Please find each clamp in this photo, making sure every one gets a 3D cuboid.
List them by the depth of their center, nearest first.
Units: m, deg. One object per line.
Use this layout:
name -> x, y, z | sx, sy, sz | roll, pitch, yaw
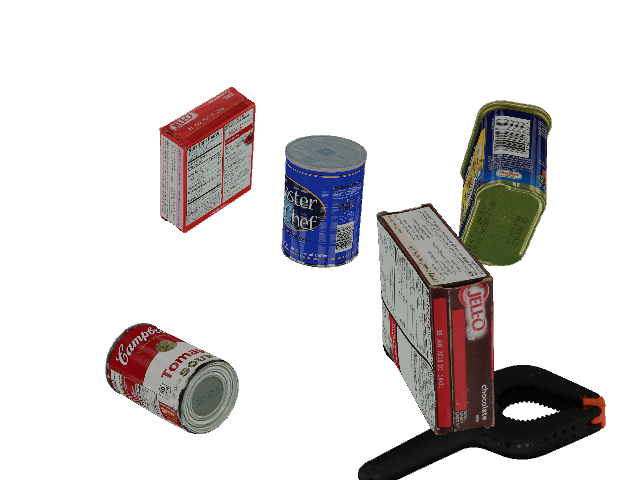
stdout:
clamp -> 0.136, 0.154, 0.921 | 0.210, 0.036, 0.164 | 3, 43, 20

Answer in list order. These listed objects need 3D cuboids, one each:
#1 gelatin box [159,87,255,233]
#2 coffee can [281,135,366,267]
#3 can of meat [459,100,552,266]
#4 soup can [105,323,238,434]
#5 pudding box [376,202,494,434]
gelatin box -> -0.084, -0.060, 0.791 | 0.030, 0.089, 0.073 | 34, 51, 25
coffee can -> 0.003, -0.051, 1.365 | 0.103, 0.140, 0.103 | 3, 28, -2
can of meat -> 0.140, -0.041, 0.817 | 0.057, 0.084, 0.102 | 10, -37, 1
soup can -> -0.129, 0.119, 0.926 | 0.102, 0.068, 0.068 | 19, 12, 39
pudding box -> 0.063, 0.040, 0.597 | 0.039, 0.090, 0.113 | -8, 24, -11
